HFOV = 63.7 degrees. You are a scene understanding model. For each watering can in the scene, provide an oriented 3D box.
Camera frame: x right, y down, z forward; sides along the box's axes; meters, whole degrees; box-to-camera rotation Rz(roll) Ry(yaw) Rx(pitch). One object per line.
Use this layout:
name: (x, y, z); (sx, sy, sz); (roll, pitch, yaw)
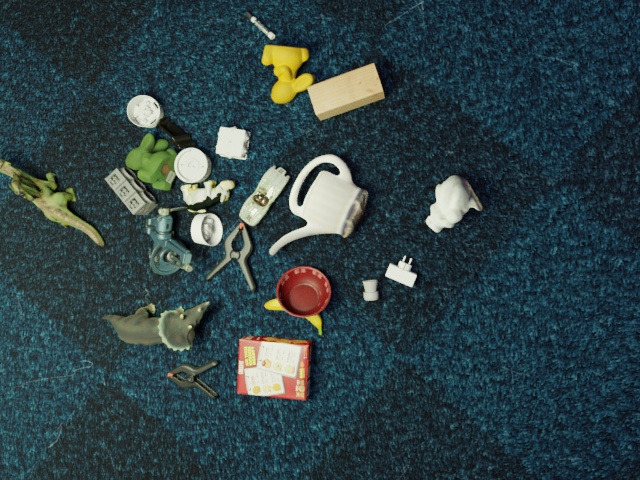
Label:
watering can: (0.005, -0.076, 1.519); (0.225, 0.104, 0.347); (26, 92, 9)

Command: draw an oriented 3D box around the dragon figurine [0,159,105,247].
dragon figurine: (-0.866, -0.123, 1.607); (0.412, 0.242, 0.122); (38, 92, 10)

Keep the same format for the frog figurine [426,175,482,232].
frog figurine: (0.362, -0.103, 1.458); (0.158, 0.121, 0.140); (-29, 52, 17)
